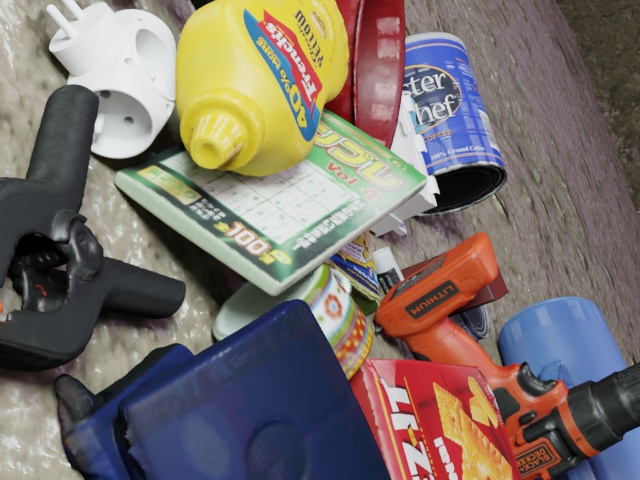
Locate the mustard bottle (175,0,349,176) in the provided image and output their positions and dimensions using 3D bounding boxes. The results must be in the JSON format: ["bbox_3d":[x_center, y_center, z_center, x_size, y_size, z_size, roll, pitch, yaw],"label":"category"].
[{"bbox_3d":[-0.034,-0.089,0.581,0.096,0.058,0.191,63,25,-24],"label":"mustard bottle"}]

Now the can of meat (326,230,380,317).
[{"bbox_3d":[-0.004,0.001,0.684,0.102,0.058,0.084,37,38,-51],"label":"can of meat"}]

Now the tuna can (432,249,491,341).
[{"bbox_3d":[0.119,0.053,0.956,0.086,0.034,0.086,50,27,-36],"label":"tuna can"}]

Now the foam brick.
[{"bbox_3d":[0.106,0.037,0.883,0.053,0.078,0.051,-16,83,-67],"label":"foam brick"}]

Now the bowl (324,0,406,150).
[{"bbox_3d":[0.021,-0.132,0.788,0.162,0.055,0.162,5,90,-75],"label":"bowl"}]

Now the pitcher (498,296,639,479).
[{"bbox_3d":[0.250,0.175,1.016,0.144,0.149,0.243,0,54,-18],"label":"pitcher"}]

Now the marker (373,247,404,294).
[{"bbox_3d":[0.073,0.063,0.856,0.121,0.020,0.020,63,21,-8],"label":"marker"}]

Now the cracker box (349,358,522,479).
[{"bbox_3d":[0.066,0.160,0.664,0.213,0.072,0.164,17,53,-62],"label":"cracker box"}]

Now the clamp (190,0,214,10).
[{"bbox_3d":[-0.050,-0.125,0.713,0.164,0.036,0.210,-71,137,-78],"label":"clamp"}]

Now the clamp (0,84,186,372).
[{"bbox_3d":[-0.115,-0.005,0.451,0.120,0.039,0.171,64,17,-3],"label":"clamp"}]

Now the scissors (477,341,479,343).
[{"bbox_3d":[0.145,0.163,0.927,0.096,0.016,0.202,33,38,-55],"label":"scissors"}]

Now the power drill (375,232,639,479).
[{"bbox_3d":[0.145,0.090,0.798,0.187,0.185,0.057,54,23,-5],"label":"power drill"}]

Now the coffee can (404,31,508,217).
[{"bbox_3d":[0.105,-0.106,0.993,0.102,0.103,0.140,26,45,-59],"label":"coffee can"}]
